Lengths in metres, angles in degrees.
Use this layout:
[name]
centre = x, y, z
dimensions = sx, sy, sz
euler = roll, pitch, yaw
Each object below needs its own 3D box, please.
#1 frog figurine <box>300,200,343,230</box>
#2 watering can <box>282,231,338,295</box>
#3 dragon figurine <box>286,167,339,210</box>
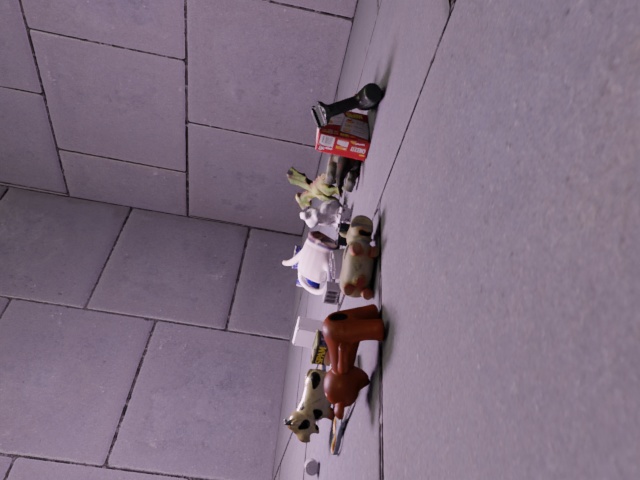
[frog figurine]
centre = 0.006, -0.097, 1.927
dimensions = 0.136, 0.159, 0.124
euler = 126, 155, -78
[watering can]
centre = -0.039, 0.069, 1.964
dimensions = 0.351, 0.104, 0.222
euler = 32, 107, 53
[dragon figurine]
centre = -0.023, -0.239, 2.123
dimensions = 0.401, 0.243, 0.125
euler = 104, 178, -60
